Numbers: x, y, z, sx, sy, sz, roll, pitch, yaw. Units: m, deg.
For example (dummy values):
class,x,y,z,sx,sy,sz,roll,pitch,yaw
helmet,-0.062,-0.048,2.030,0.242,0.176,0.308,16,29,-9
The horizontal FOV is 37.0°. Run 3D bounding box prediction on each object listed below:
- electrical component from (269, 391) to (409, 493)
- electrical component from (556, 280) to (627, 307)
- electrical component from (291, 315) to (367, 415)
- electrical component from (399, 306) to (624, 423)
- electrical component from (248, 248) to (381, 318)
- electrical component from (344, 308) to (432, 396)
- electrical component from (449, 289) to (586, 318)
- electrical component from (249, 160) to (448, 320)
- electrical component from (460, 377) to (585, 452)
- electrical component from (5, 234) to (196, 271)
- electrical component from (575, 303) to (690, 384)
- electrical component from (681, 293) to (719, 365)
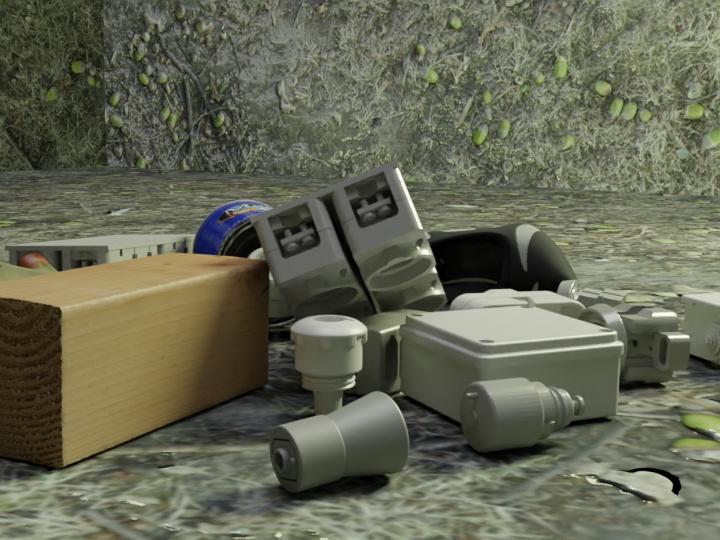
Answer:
class,x,y,z,sx,sy,sz,roll,pitch,yaw
electrical component,-0.013,0.091,0.554,0.065,0.044,0.044,-10,13,-31
electrical component,0.200,0.035,0.940,0.055,0.048,0.066,12,11,19
electrical component,-0.020,0.061,0.678,0.048,0.062,0.048,1,8,0
electrical component,0.096,0.062,0.704,0.109,0.056,0.109,-3,9,-25
electrical component,-0.032,0.022,0.931,0.138,0.073,0.052,-1,39,-14
electrical component,0.005,0.056,0.769,0.076,0.047,0.083,6,10,33
electrical component,0.118,0.046,0.824,0.095,0.053,0.059,-2,9,-16
electrical component,0.000,0.000,0.790,0.105,0.060,0.186,-21,-19,2
electrical component,0.095,0.082,0.622,0.078,0.040,0.040,-3,9,-24
electrical component,-0.236,0.001,1.030,0.105,0.060,0.186,0,5,19
electrical component,0.190,0.053,0.777,0.057,0.058,0.078,0,8,-23
electrical component,0.314,0.048,0.847,0.100,0.048,0.100,-2,9,-20
